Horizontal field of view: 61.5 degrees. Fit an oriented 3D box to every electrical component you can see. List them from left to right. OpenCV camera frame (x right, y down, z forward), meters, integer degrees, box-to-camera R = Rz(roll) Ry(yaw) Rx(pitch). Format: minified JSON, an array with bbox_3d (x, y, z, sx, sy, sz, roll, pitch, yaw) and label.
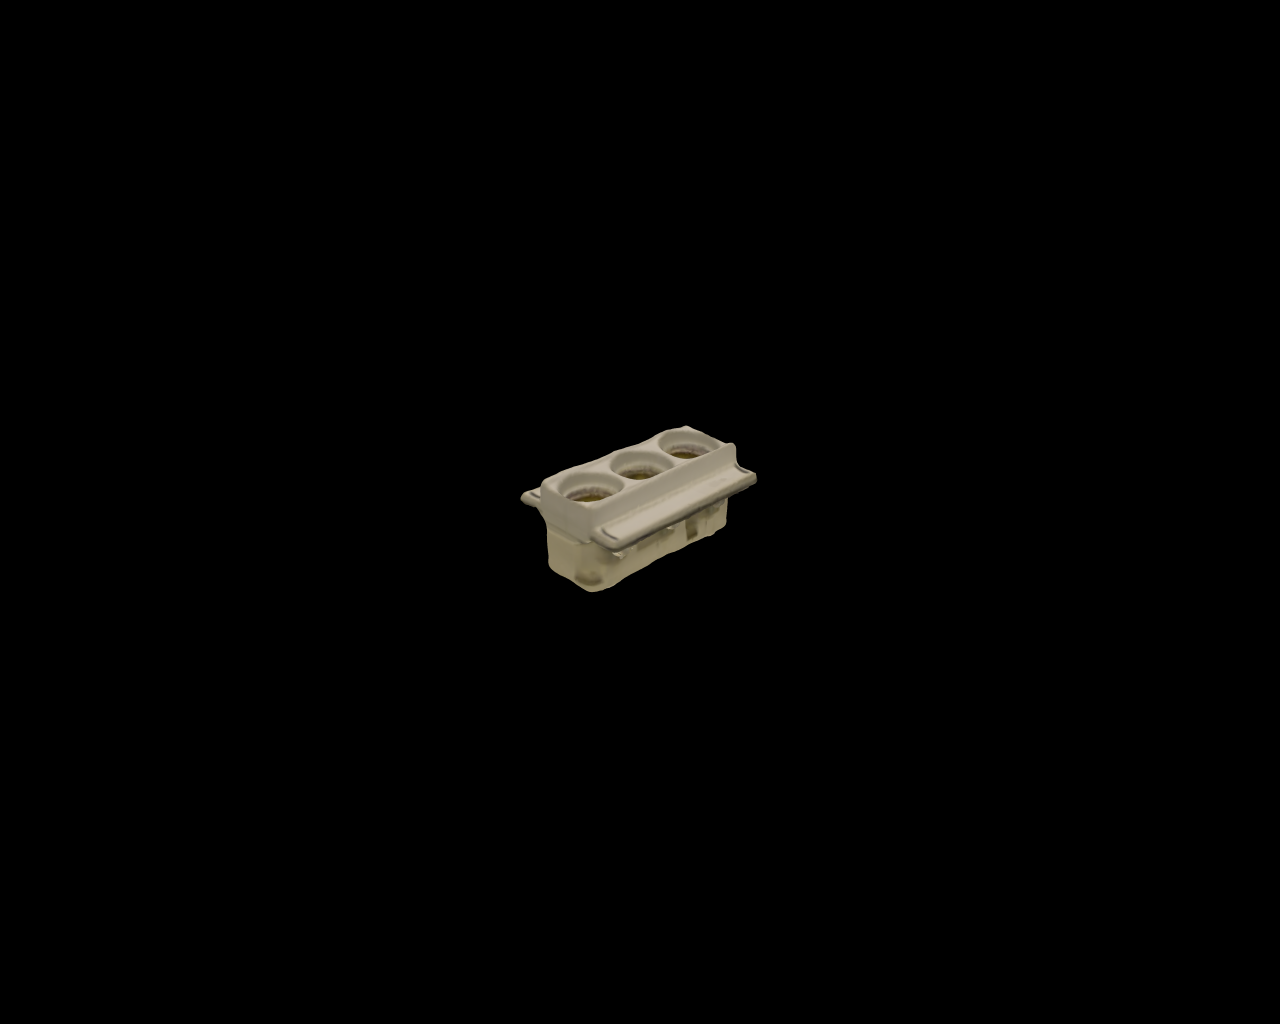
[{"bbox_3d":[0.001,-0.003,0.650,0.121,0.063,0.079,-25,37,-38],"label":"electrical component"}]
